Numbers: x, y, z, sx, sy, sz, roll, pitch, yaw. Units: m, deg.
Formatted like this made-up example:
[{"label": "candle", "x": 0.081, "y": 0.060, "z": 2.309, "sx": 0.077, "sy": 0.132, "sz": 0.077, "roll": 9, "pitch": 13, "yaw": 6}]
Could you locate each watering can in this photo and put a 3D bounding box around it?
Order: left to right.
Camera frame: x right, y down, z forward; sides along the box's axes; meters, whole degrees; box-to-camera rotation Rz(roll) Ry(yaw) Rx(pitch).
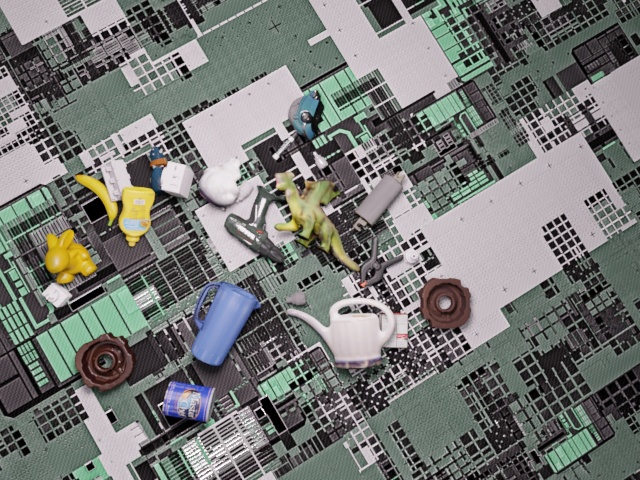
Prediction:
[{"label": "watering can", "x": 0.071, "y": 0.302, "z": 1.646, "sx": 0.347, "sy": 0.104, "sz": 0.225, "roll": -5, "pitch": 86, "yaw": 9}]

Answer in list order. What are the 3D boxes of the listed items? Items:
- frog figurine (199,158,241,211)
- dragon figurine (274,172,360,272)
[{"label": "frog figurine", "x": -0.309, "y": -0.190, "z": 1.659, "sx": 0.139, "sy": 0.122, "sz": 0.159, "roll": 42, "pitch": 97, "yaw": 20}, {"label": "dragon figurine", "x": 0.005, "y": -0.084, "z": 1.662, "sx": 0.406, "sy": 0.121, "sz": 0.246, "roll": 31, "pitch": 70, "yaw": -27}]
